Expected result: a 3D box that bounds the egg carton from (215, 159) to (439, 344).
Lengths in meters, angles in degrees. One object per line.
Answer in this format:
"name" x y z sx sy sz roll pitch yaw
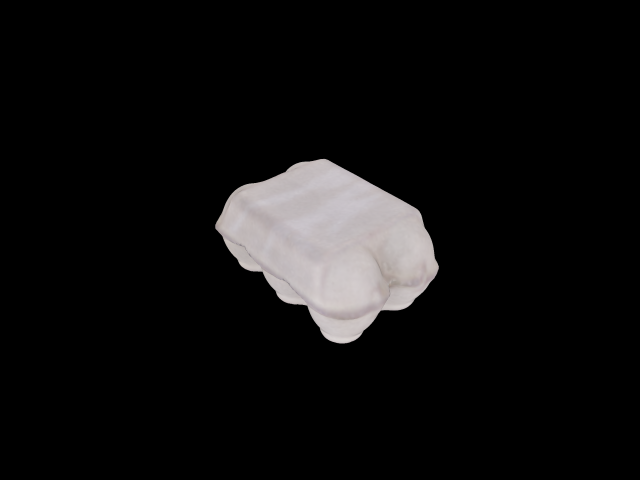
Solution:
"egg carton" 0.004 0.001 0.400 0.107 0.069 0.149 -27 44 -33
